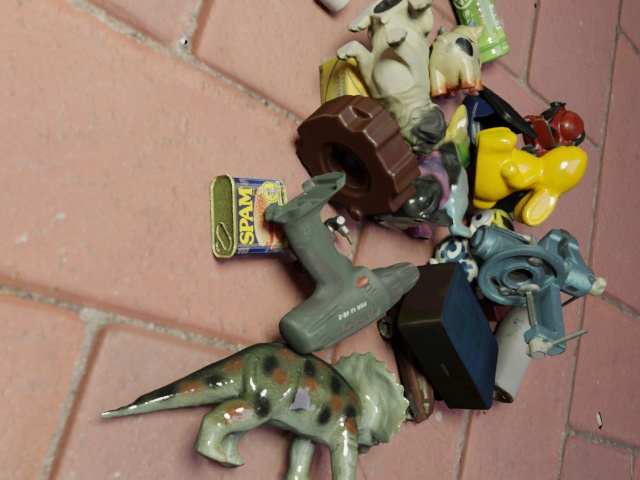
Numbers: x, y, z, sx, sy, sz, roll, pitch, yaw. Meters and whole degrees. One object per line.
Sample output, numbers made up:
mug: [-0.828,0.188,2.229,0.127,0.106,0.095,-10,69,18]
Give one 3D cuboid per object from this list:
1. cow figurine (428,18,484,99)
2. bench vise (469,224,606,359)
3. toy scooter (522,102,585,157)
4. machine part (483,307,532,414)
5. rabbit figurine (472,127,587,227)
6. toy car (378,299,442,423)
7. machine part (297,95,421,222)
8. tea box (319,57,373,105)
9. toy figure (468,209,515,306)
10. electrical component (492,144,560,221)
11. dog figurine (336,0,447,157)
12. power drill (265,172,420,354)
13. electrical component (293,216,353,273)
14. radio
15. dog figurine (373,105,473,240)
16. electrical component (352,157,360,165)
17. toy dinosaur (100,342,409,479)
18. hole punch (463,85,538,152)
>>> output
cow figurine: [0.226,-0.303,0.891,0.195,0.086,0.127,-30,112,-61]
bench vise: [0.322,0.076,0.781,0.223,0.129,0.241,30,42,-15]
toy scooter: [0.466,-0.220,1.093,0.184,0.075,0.135,-48,113,-23]
machine part: [0.346,0.204,0.978,0.079,0.079,0.243,47,63,-25]
rabbit figurine: [0.334,-0.103,0.857,0.122,0.173,0.162,-26,114,-80]
toy car: [0.153,0.192,0.852,0.089,0.053,0.202,-18,97,-39]
machine part: [0.046,-0.106,0.716,0.056,0.179,0.179,-44,113,-28]
tea box: [0.086,-0.215,0.812,0.169,0.068,0.098,-4,90,-36]
toy figure: [0.304,0.028,0.932,0.089,0.082,0.180,32,44,-42]
electrical component: [0.350,-0.107,0.969,0.134,0.115,0.058,51,22,-28]
dog figurine: [0.127,-0.232,0.753,0.190,0.121,0.172,51,62,-38]
power drill: [0.026,0.021,0.692,0.232,0.086,0.207,-34,117,-32]
electrical component: [-0.003,-0.002,0.749,0.102,0.045,0.078,-48,116,-28]
radio: [0.205,0.148,0.828,0.229,0.073,0.131,58,40,-33]
dog figurine: [0.174,-0.115,0.849,0.191,0.109,0.219,19,72,-39]
electrical component: [0.073,-0.125,0.766,0.048,0.119,0.074,-47,112,-28]
toy dinosaur: [-0.040,0.199,0.674,0.404,0.131,0.192,31,57,-27]
hole punch: [0.314,-0.209,0.979,0.142,0.092,0.116,15,41,-33]
